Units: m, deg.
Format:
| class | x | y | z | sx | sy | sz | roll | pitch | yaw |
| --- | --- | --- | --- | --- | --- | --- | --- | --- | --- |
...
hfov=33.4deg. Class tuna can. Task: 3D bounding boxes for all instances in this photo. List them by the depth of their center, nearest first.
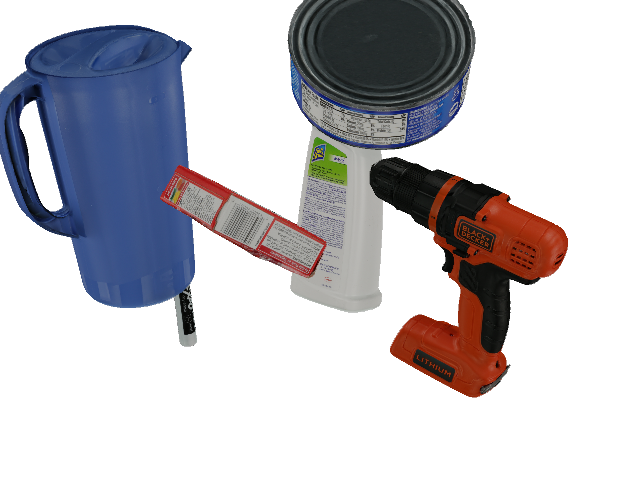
| class | x | y | z | sx | sy | sz | roll | pitch | yaw |
| --- | --- | --- | --- | --- | --- | --- | --- | --- | --- |
| tuna can | 0.028 | -0.085 | 0.500 | 0.086 | 0.086 | 0.034 | 0 | -33 | 1 |

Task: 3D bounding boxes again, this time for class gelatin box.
| class | x | y | z | sx | sy | sz | roll | pitch | yaw |
| --- | --- | --- | --- | --- | --- | --- | --- | --- | --- |
| gelatin box | -0.050 | -0.012 | 0.697 | 0.089 | 0.030 | 0.073 | 28 | 1 | -39 |

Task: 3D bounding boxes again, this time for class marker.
| class | x | y | z | sx | sy | sz | roll | pitch | yaw |
| --- | --- | --- | --- | --- | --- | --- | --- | --- | --- |
| marker | -0.145 | 0.056 | 1.122 | 0.020 | 0.121 | 0.020 | -2 | 28 | 1 |

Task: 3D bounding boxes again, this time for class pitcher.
| class | x | y | z | sx | sy | sz | roll | pitch | yaw |
| --- | --- | --- | --- | --- | --- | --- | --- | --- | --- |
| pitcher | -0.188 | -0.061 | 0.962 | 0.149 | 0.243 | 0.145 | 0 | 29 | 6 |

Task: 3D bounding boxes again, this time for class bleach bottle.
| class | x | y | z | sx | sy | sz | roll | pitch | yaw |
| --- | --- | --- | --- | --- | --- | --- | --- | --- | --- |
| bleach bottle | 0.028 | -0.057 | 1.136 | 0.103 | 0.251 | 0.067 | 16 | 16 | 37 |

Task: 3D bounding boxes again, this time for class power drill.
| class | x | y | z | sx | sy | sz | roll | pitch | yaw |
| --- | --- | --- | --- | --- | --- | --- | --- | --- | --- |
| power drill | 0.112 | 0.032 | 0.932 | 0.185 | 0.188 | 0.057 | 28 | 41 | 28 |
